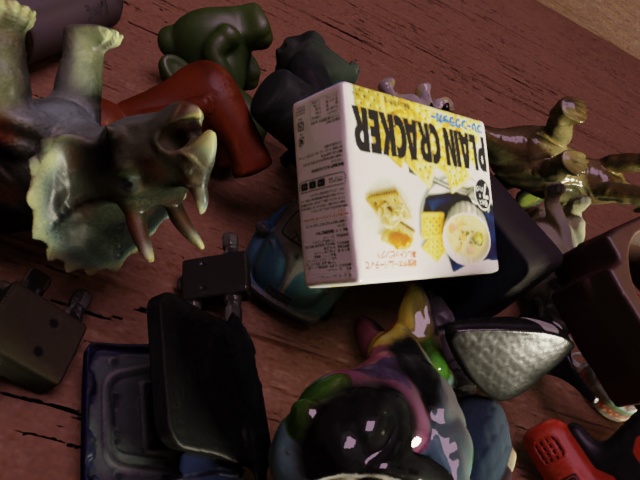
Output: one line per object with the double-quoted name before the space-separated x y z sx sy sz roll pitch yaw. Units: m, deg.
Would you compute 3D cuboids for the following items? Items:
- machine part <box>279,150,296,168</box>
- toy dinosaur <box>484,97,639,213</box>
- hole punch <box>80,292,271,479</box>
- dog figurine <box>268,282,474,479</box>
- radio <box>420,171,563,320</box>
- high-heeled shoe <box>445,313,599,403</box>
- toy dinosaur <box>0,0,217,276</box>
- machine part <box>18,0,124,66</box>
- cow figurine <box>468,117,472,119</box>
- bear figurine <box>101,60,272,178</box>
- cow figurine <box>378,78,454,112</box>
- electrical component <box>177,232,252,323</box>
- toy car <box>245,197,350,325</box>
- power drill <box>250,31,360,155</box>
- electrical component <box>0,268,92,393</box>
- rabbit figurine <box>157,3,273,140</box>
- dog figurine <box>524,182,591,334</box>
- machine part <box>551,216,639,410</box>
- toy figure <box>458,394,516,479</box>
"machine part" 0.011 -0.067 0.644 0.139 0.039 0.084 42 9 20
"toy dinosaur" 0.317 -0.116 0.793 0.471 0.198 0.105 26 73 -13
"hole punch" -0.100 0.114 0.376 0.115 0.092 0.142 39 23 -47
"dog figurine" 0.048 0.118 0.436 0.191 0.108 0.219 36 31 -26
"radio" 0.154 -0.020 0.635 0.073 0.131 0.230 -6 53 -38
"high-heeled shoe" 0.188 0.092 0.548 0.248 0.086 0.145 29 16 -31
"toy dinosaur" -0.260 -0.060 0.387 0.405 0.192 0.131 -4 6 3
"machine part" -0.304 -0.257 0.612 0.079 0.079 0.243 31 38 -3
"cow figurine" 0.193 -0.064 0.702 0.085 0.127 0.195 -4 81 -45
"bear figurine" -0.166 -0.095 0.527 0.196 0.131 0.120 -31 25 -20
"cow figurine" 0.168 -0.205 0.885 0.167 0.068 0.098 -2 56 -31
"electrical component" -0.094 0.036 0.475 0.063 0.021 0.094 -8 57 1
"toy car" -0.001 -0.002 0.536 0.109 0.103 0.162 35 41 1
"power drill" 0.022 -0.130 0.604 0.232 0.086 0.207 27 41 -34
"electrical component" -0.212 0.065 0.373 0.078 0.045 0.102 43 32 -36
"rabbit figurine" -0.121 -0.189 0.642 0.159 0.121 0.170 -6 68 -34
"dog figurine" 0.319 0.040 0.733 0.172 0.121 0.190 11 65 -39
"machine part" 0.366 0.081 0.595 0.201 0.087 0.201 -16 73 -37
"toy figure" 0.128 0.203 0.446 0.057 0.064 0.154 60 35 -28
